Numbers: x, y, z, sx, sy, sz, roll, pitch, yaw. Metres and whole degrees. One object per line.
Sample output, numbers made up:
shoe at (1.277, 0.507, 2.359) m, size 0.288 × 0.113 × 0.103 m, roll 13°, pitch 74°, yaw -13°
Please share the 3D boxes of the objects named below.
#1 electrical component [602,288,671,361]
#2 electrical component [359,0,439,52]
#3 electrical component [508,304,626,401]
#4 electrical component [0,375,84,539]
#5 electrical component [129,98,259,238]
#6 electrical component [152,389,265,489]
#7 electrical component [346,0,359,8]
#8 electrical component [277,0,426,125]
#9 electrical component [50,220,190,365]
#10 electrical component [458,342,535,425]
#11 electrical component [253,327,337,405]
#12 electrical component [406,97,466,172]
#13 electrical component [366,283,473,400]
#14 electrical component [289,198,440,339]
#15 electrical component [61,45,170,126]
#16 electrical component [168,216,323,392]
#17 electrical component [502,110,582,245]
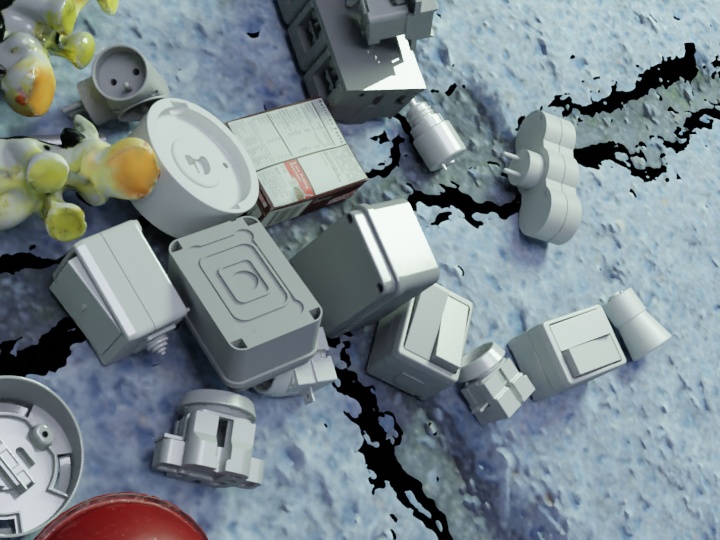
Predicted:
electrical component at (0.268, 0.051, 1.054) m, size 0.044 × 0.044 × 0.065 m, roll -27°, pitch 78°, yaw -38°
electrical component at (0.032, -0.227, 0.940) m, size 0.064 × 0.081 × 0.042 m, roll -13°, pitch 72°, yaw -6°
electrical component at (0.197, 0.072, 0.985) m, size 0.096 × 0.061 × 0.061 m, roll -14°, pitch 76°, yaw -36°
electrical component at (-0.230, 0.124, 0.693) m, size 0.099 × 0.064 × 0.099 m, roll 14°, pitch 61°, yaw -26°
electrical component at (-0.140, -0.073, 0.841) m, size 0.108 × 0.060 × 0.108 m, roll 35°, pitch 33°, yaw -28°
electrical component at (-0.106, 0.121, 0.776) m, size 0.078 × 0.058 × 0.057 m, roll 18°, pitch 62°, yaw -24°
electrical component at (0.034, -0.290, 0.940) m, size 0.063 × 0.121 × 0.078 m, roll 16°, pitch 60°, yaw -28°
electrical component at (-0.013, -0.216, 0.994) m, size 0.089 × 0.062 × 0.150 m, roll -8°, pitch 72°, yaw -34°
electrical component at (-0.174, 0.024, 0.778) m, size 0.061 × 0.062 × 0.096 m, roll -27°, pitch 83°, yaw -38°
electrical component at (0.114, 0.096, 0.933) m, size 0.066 × 0.048 × 0.055 m, roll -39°, pitch 98°, yaw -38°
electrical component at (-0.055, 0.073, 0.839) m, size 0.055 × 0.048 × 0.066 m, roll -2°, pitch 69°, yaw -41°
electrical component at (0.067, -0.130, 1.016) m, size 0.040 × 0.040 × 0.078 m, roll -28°, pitch 84°, yaw -38°
electrical component at (0.054, 0.050, 0.907) m, size 0.062 × 0.061 × 0.096 m, roll 28°, pitch 56°, yaw -18°
electrical component at (0.000, 0.000, 0.865) m, size 0.057 × 0.113 × 0.078 m, roll -15°, pitch 76°, yaw -39°
electrical component at (-0.195, -0.137, 0.841) m, size 0.079 × 0.077 × 0.044 m, roll -24°, pitch 86°, yaw 0°
electrical component at (-0.087, 0.025, 0.794) m, size 0.078 × 0.057 × 0.113 m, roll -21°, pitch 58°, yaw -27°
electrical component at (0.171, -0.096, 1.056) m, size 0.074 × 0.052 × 0.138 m, roll 15°, pitch 60°, yaw -25°
